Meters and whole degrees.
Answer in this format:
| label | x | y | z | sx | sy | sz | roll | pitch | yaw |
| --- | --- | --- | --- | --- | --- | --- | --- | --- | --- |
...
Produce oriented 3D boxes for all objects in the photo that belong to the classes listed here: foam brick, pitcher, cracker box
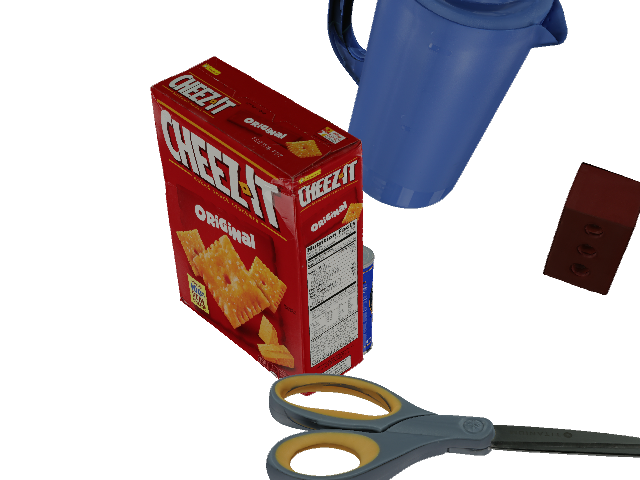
| label | x | y | z | sx | sy | sz | roll | pitch | yaw |
| --- | --- | --- | --- | --- | --- | --- | --- | --- | --- |
| foam brick | 0.206 | -0.008 | 0.804 | 0.053 | 0.078 | 0.051 | 20 | 50 | 15 |
| pitcher | 0.085 | -0.143 | 0.884 | 0.144 | 0.149 | 0.243 | -7 | -33 | -18 |
| cracker box | -0.047 | -0.008 | 0.809 | 0.072 | 0.214 | 0.164 | -32 | 48 | -30 |

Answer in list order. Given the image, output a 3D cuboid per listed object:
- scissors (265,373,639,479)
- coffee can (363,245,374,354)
| label | x | y | z | sx | sy | sz | roll | pitch | yaw |
| --- | --- | --- | --- | --- | --- | --- | --- | --- | --- |
| scissors | 0.062 | 0.104 | 0.516 | 0.202 | 0.016 | 0.096 | 10 | 31 | 20 |
| coffee can | 0.024 | 0.084 | 1.513 | 0.103 | 0.140 | 0.103 | 0 | 21 | 0 |
